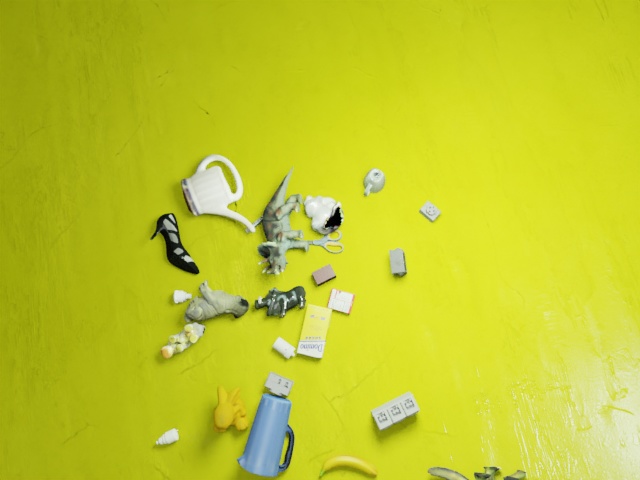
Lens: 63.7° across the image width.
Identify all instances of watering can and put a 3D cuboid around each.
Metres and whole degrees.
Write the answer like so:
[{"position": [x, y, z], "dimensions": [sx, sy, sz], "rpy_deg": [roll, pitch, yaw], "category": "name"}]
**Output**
[{"position": [-0.389, -0.153, 1.933], "dimensions": [0.224, 0.103, 0.351], "rpy_deg": [-22, 77, -2], "category": "watering can"}]

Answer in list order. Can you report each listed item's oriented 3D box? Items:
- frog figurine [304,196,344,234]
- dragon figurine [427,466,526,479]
[{"position": [0.006, -0.097, 1.923], "dimensions": [0.160, 0.122, 0.137], "rpy_deg": [20, 88, 42], "category": "frog figurine"}, {"position": [0.559, 0.871, 1.675], "dimensions": [0.410, 0.122, 0.244], "rpy_deg": [0, 86, 11], "category": "dragon figurine"}]
